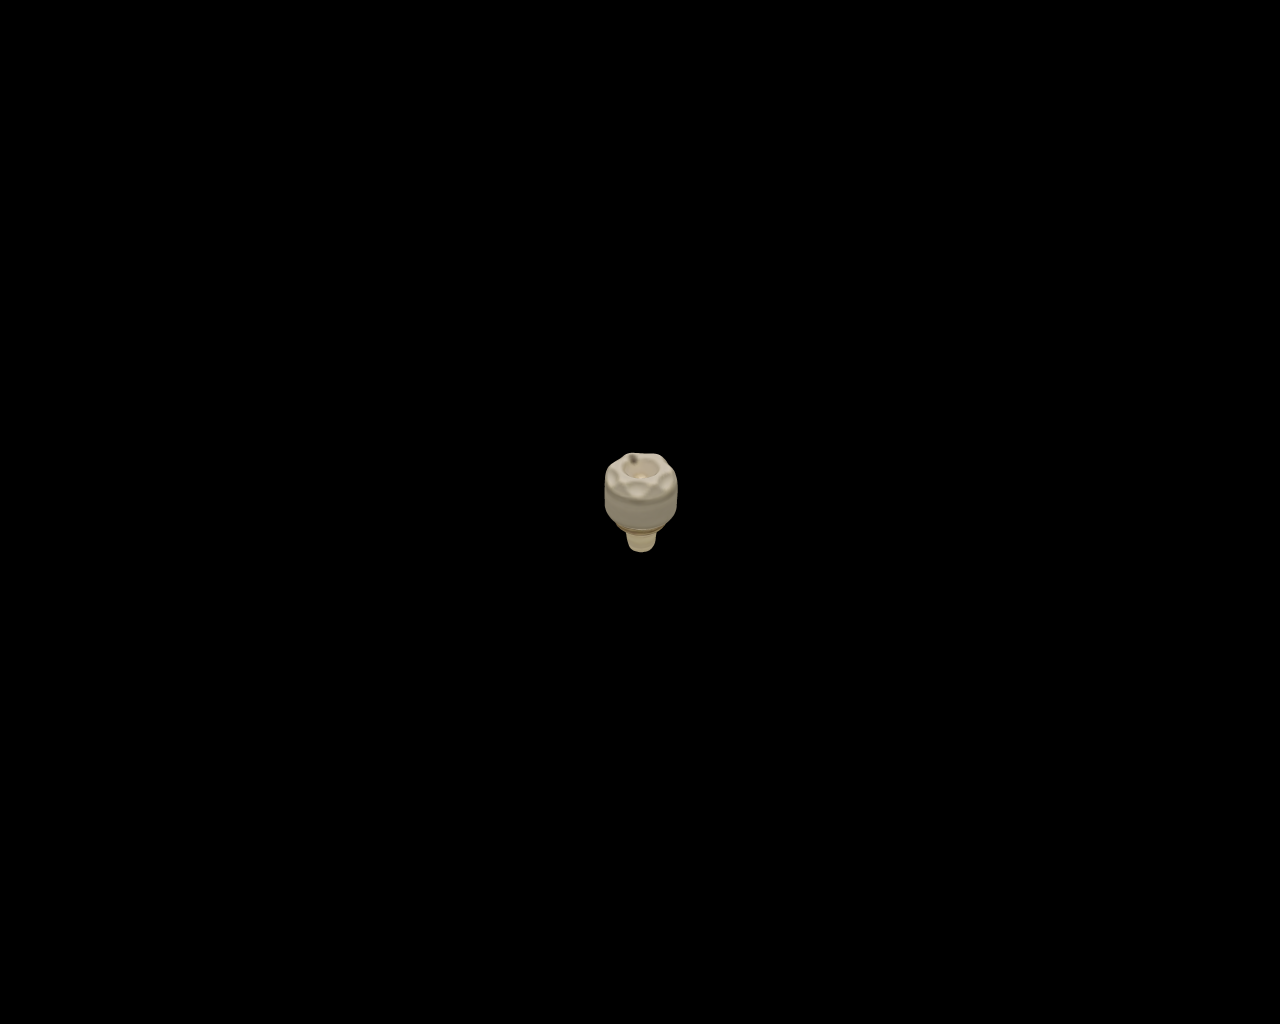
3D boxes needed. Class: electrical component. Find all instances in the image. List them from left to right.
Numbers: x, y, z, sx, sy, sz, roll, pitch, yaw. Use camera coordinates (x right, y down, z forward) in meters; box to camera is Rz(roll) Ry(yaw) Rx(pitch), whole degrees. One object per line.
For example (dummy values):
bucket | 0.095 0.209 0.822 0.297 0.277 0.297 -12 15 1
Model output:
electrical component | 0.001 -0.003 0.650 0.043 0.062 0.043 0 36 0
